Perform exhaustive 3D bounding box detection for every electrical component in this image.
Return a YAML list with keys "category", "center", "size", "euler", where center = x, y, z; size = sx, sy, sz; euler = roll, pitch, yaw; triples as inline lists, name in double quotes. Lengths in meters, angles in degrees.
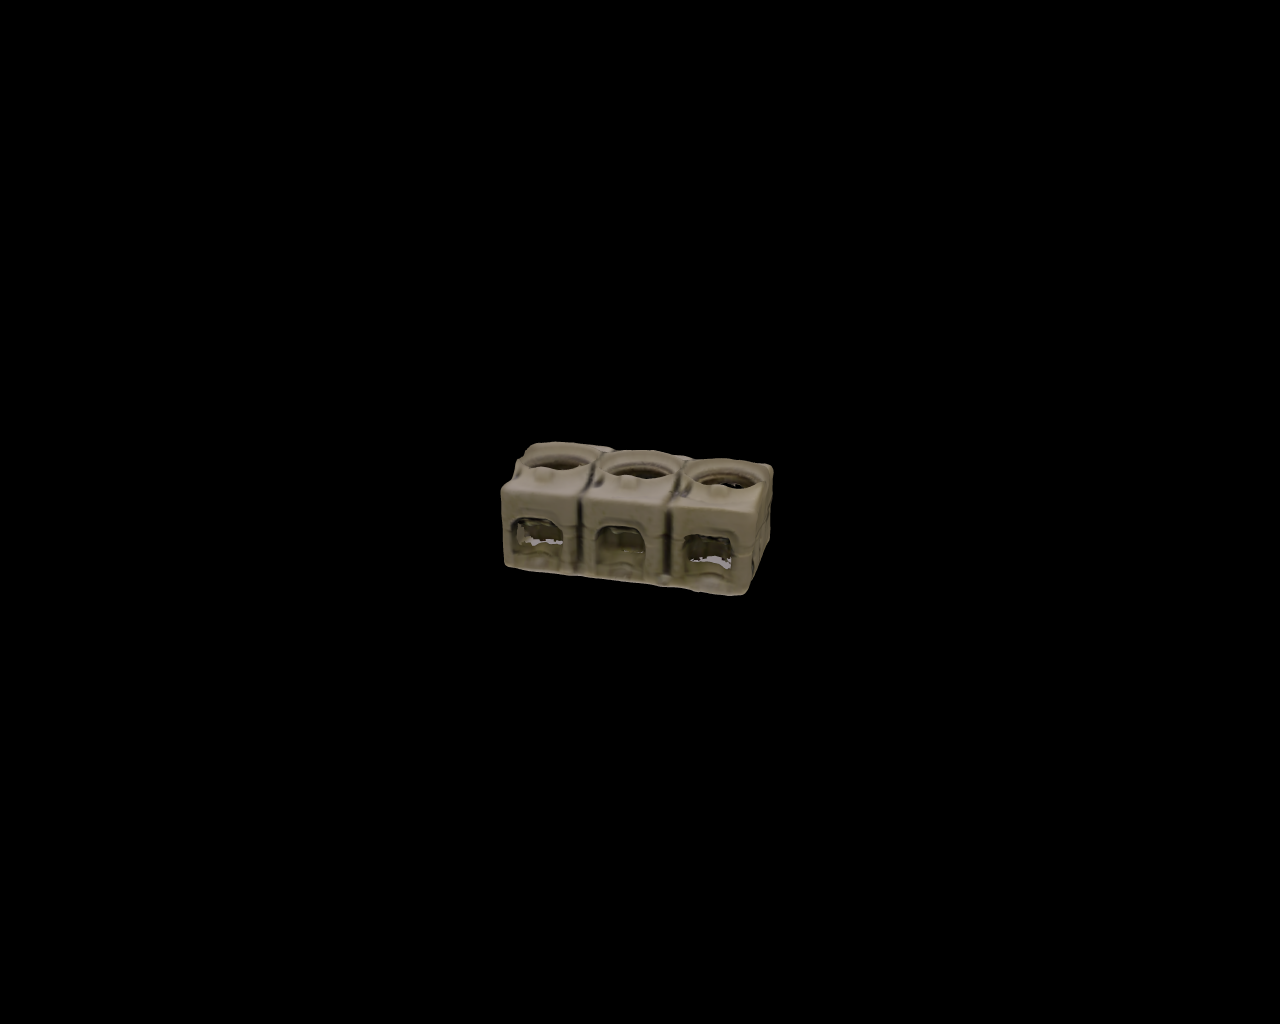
- category: "electrical component"
  center: [0.001, -0.003, 0.650]
  size: [0.150, 0.061, 0.090]
  euler: [6, 24, 14]
